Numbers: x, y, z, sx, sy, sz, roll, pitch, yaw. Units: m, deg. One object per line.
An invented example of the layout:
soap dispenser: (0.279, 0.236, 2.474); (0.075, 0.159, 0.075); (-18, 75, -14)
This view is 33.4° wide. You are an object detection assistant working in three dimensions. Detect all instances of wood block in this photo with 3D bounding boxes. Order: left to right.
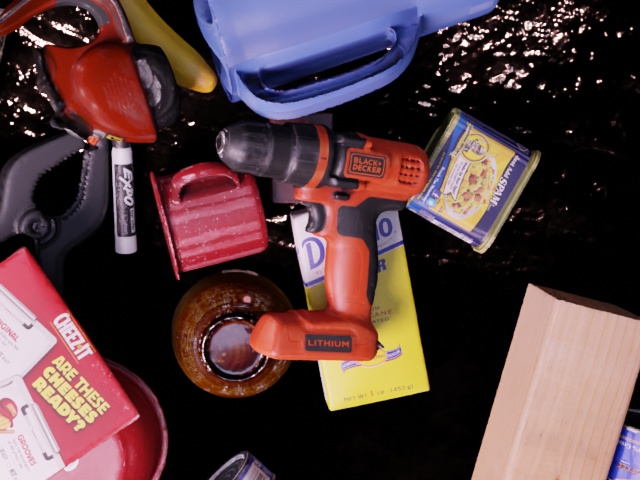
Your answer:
wood block: (0.209, 0.153, 0.944); (0.090, 0.091, 0.206); (14, 95, -7)

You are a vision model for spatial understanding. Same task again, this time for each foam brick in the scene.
foam brick: (-0.017, -0.072, 0.913); (0.053, 0.051, 0.078); (-1, 97, -6)

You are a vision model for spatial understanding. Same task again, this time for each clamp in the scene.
clamp: (-0.249, -0.013, 0.891); (0.164, 0.036, 0.210); (27, 88, -26)

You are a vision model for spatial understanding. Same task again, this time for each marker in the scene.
marker: (-0.167, -0.048, 0.907); (0.020, 0.020, 0.121); (-1, 108, -6)

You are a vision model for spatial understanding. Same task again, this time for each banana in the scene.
banana: (-0.156, -0.201, 0.881); (0.037, 0.070, 0.198); (-38, 104, -43)

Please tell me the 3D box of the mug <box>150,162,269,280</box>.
mug: (-0.092, -0.028, 0.885); (0.081, 0.117, 0.093); (-14, 58, -9)

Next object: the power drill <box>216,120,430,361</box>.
power drill: (-0.006, 0.001, 0.856); (0.184, 0.057, 0.188); (6, 97, -25)

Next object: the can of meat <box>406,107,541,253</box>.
can of meat: (0.128, -0.053, 0.928); (0.084, 0.057, 0.102); (29, 93, -6)

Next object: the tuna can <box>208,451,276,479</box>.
tuna can: (-0.080, 0.225, 0.927); (0.086, 0.086, 0.033); (-45, 97, 1)

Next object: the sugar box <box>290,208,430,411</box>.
sugar box: (0.035, 0.053, 0.937); (0.093, 0.048, 0.176); (-12, 99, -4)

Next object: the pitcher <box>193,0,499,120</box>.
pitcher: (0.022, -0.198, 0.861); (0.242, 0.145, 0.149); (-17, 107, -6)

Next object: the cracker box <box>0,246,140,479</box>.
cracker box: (-0.277, 0.129, 0.838); (0.213, 0.072, 0.164); (-34, 99, -12)

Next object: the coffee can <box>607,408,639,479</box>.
coffee can: (0.293, 0.233, 0.956); (0.102, 0.103, 0.140); (10, 95, -7)

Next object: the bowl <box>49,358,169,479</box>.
bowl: (-0.213, 0.183, 0.925); (0.162, 0.055, 0.162); (-1, 98, -5)
